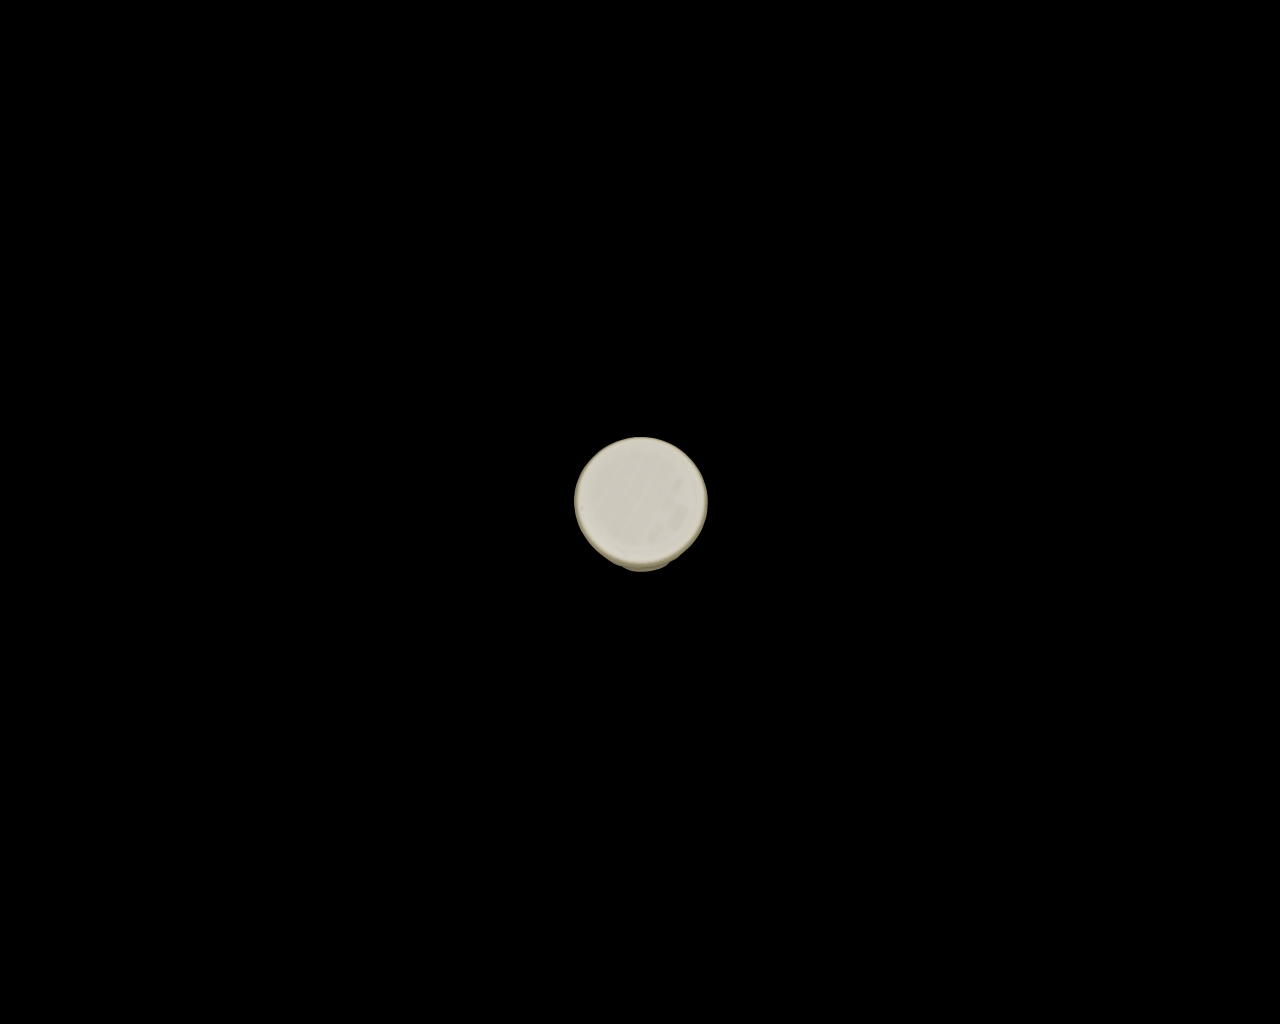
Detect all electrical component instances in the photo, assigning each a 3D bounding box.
[{"bbox_3d":[0.001,-0.003,0.650,0.080,0.080,0.051,0,-12,0],"label":"electrical component"}]
